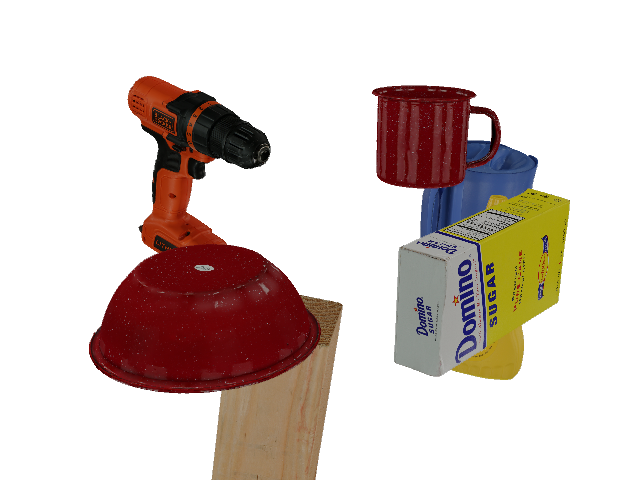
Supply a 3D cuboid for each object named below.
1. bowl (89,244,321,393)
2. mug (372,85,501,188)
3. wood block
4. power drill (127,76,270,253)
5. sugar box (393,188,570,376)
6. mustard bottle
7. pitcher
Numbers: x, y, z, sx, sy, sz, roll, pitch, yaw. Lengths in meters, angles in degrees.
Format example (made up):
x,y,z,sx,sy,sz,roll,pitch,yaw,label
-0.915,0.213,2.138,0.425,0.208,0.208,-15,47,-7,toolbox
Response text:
x,y,z,sx,sy,sz,roll,pitch,yaw,label
-0.080,0.044,0.737,0.162,0.055,0.162,-2,21,0,bowl
0.104,-0.094,0.965,0.117,0.081,0.093,1,15,2,mug
-0.043,0.158,0.972,0.090,0.206,0.090,10,23,5,wood block
-0.125,-0.060,1.095,0.185,0.188,0.057,30,38,34,power drill
0.124,0.028,0.800,0.048,0.093,0.175,17,27,35,sugar box
0.175,0.046,1.125,0.096,0.192,0.058,12,17,21,mustard bottle
0.206,-0.005,1.450,0.149,0.243,0.145,5,23,3,pitcher
